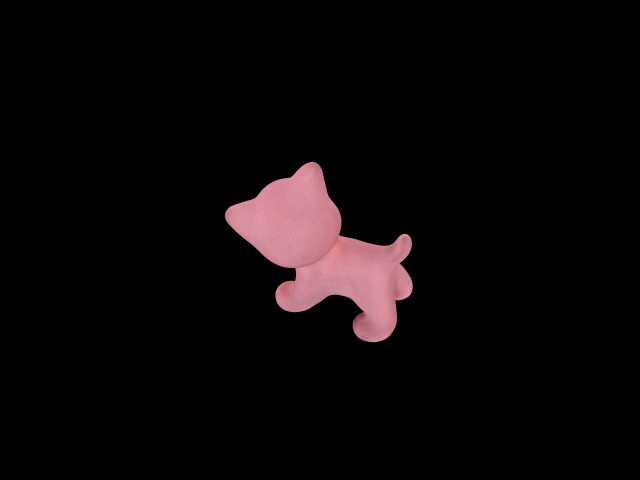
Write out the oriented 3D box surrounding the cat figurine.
[{"bbox_3d":[0.004,0.001,0.400,0.127,0.118,0.067,16,51,13],"label":"cat figurine"}]
